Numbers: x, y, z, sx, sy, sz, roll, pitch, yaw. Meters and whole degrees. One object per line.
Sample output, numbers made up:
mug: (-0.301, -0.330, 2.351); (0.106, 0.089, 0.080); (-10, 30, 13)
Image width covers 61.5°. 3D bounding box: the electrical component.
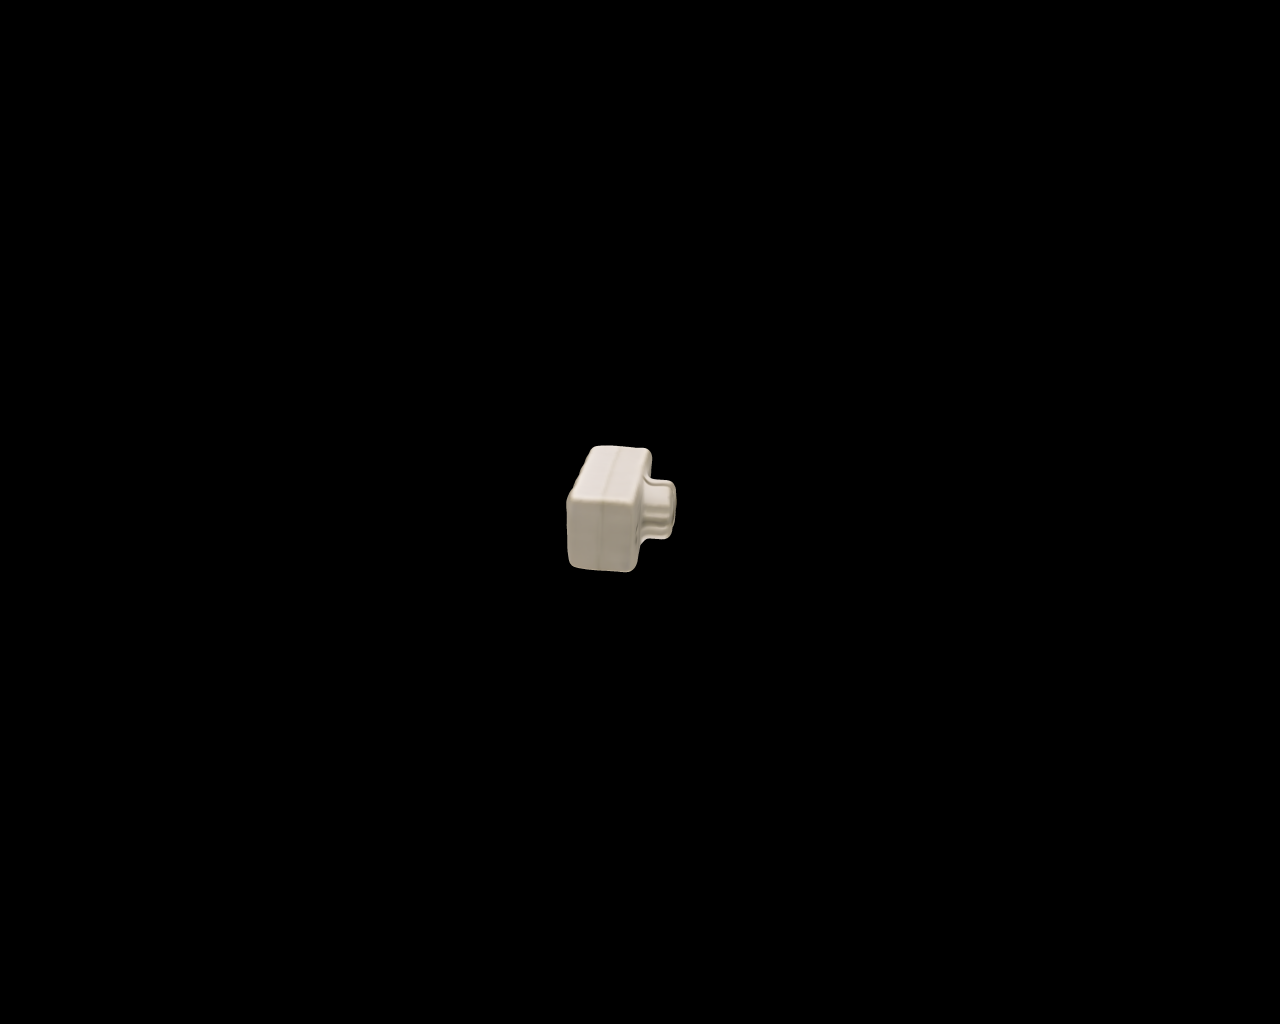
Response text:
electrical component: (0.001, -0.003, 0.650); (0.076, 0.047, 0.083); (3, 26, 7)
